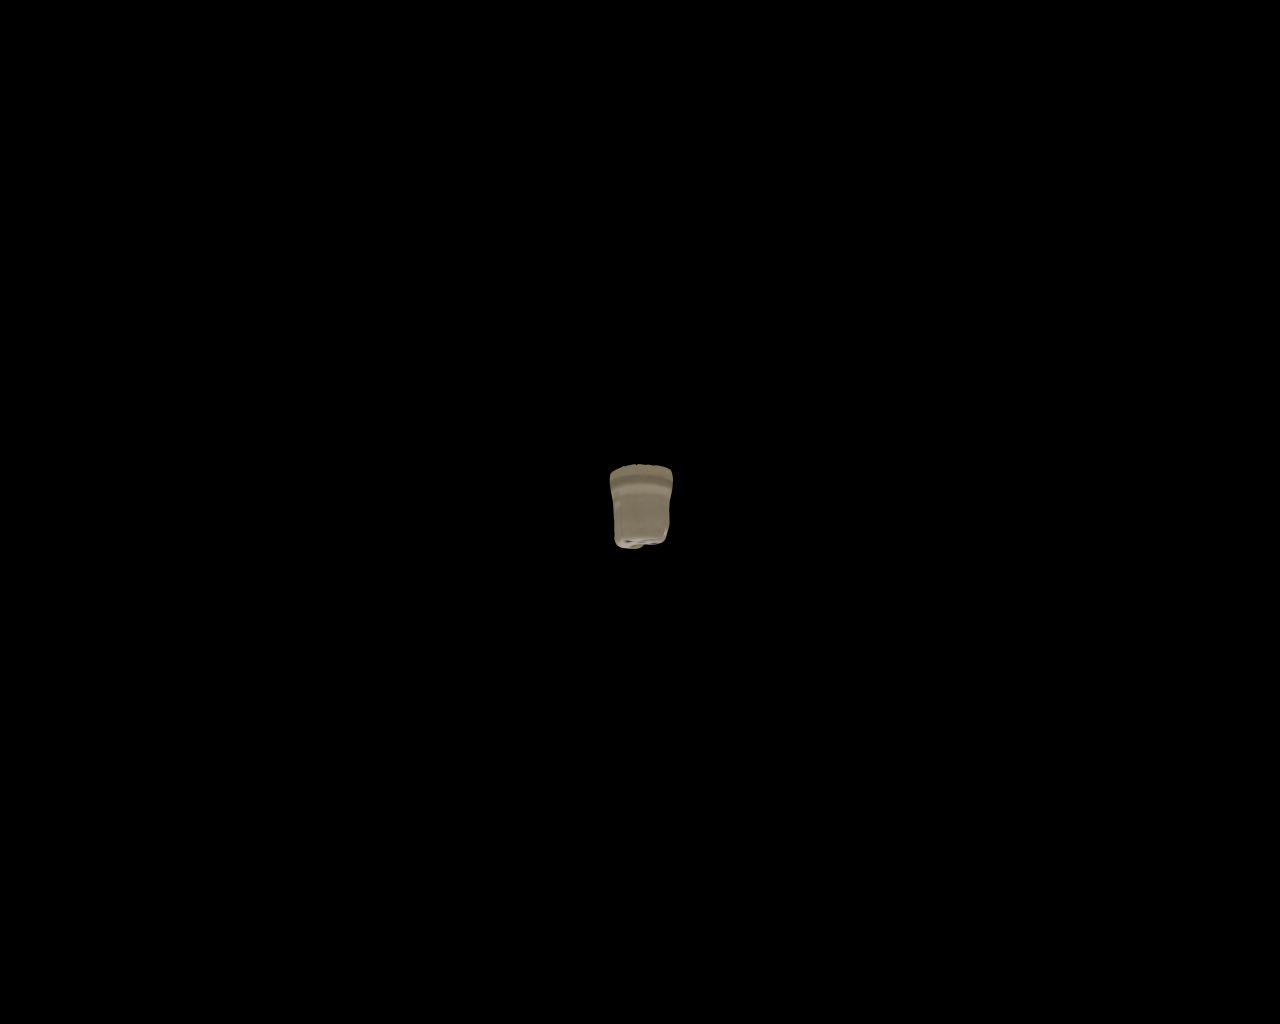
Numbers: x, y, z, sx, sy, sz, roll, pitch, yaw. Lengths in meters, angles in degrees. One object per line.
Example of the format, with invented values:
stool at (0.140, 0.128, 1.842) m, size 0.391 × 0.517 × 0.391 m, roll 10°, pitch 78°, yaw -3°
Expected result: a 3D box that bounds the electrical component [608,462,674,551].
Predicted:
electrical component at (0.001, -0.003, 0.650) m, size 0.040 × 0.046 × 0.040 m, roll 0°, pitch -16°, yaw 0°
